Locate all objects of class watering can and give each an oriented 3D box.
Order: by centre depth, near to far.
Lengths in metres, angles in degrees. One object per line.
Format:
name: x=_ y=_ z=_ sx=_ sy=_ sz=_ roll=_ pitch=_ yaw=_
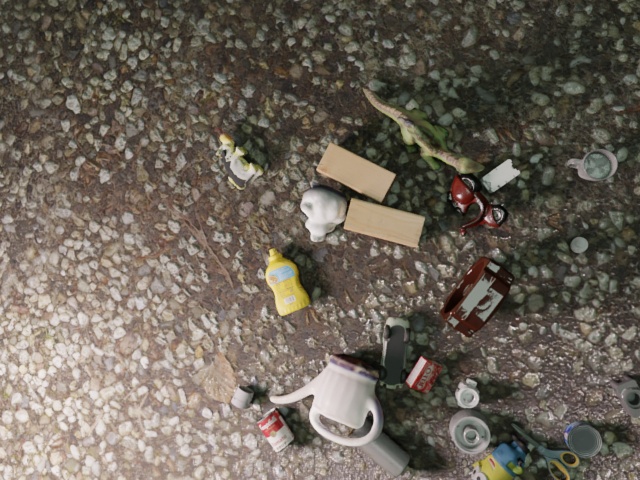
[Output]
watering can: x=0.028 y=0.423 z=1.435 sx=0.349 sy=0.102 sz=0.227 roll=15 pitch=76 yaw=31

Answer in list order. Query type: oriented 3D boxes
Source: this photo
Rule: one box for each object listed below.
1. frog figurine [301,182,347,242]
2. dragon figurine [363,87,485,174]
frog figurine: x=0.004 y=-0.074 z=1.464 sx=0.136 sy=0.123 sz=0.160 roll=21 pitch=85 yaw=-31
dragon figurine: x=0.258 y=-0.300 z=1.378 sx=0.412 sy=0.243 sz=0.121 roll=38 pitch=100 yaw=6
